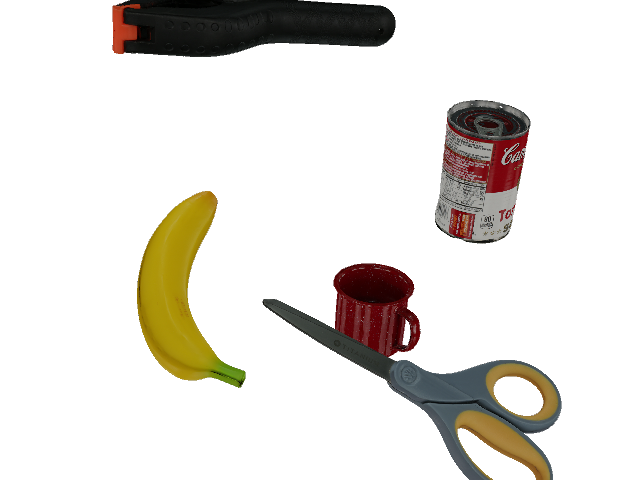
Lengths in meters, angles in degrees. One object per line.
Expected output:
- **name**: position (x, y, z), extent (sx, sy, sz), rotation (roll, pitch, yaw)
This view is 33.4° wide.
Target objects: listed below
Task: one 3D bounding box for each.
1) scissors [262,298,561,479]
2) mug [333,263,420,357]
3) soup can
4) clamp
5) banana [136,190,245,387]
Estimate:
- **scissors**: position (0.067, 0.075, 0.649), extent (0.096, 0.202, 0.016), rotation (-45, -6, -33)
- **mug**: position (0.068, 0.089, 1.235), extent (0.117, 0.081, 0.093), rotation (26, 36, 34)
- **soup can**: position (0.134, -0.057, 0.894), extent (0.068, 0.102, 0.068), rotation (3, 32, -2)
- **clamp**: position (-0.053, -0.142, 0.665), extent (0.171, 0.039, 0.120), rotation (-6, 21, -26)
- **banana**: position (-0.103, 0.035, 0.795), extent (0.069, 0.198, 0.037), rotation (5, -46, -19)
